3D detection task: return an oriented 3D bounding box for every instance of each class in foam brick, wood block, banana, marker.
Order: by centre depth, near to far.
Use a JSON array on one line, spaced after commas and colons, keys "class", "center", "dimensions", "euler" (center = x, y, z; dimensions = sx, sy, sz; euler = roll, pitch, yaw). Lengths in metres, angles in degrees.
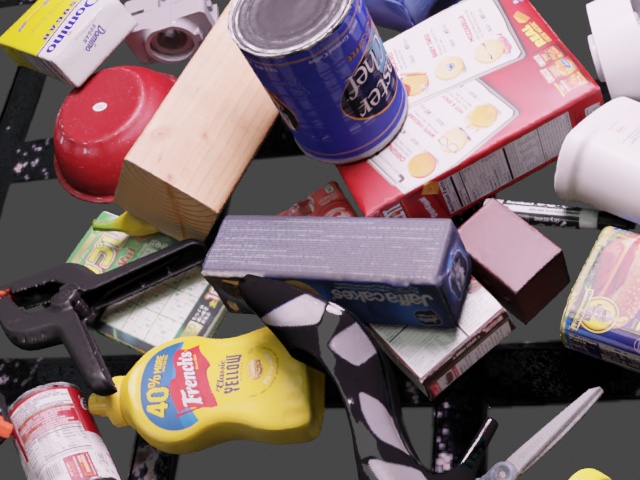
[{"class": "foam brick", "center": [0.147, 0.016, 0.831], "dimensions": [0.051, 0.053, 0.078], "euler": [-42, 54, -7]}, {"class": "marker", "center": [0.191, -0.019, 0.856], "dimensions": [0.121, 0.020, 0.020], "euler": [6, 62, 25]}, {"class": "wood block", "center": [-0.089, -0.108, 0.947], "dimensions": [0.090, 0.091, 0.206], "euler": [30, 62, -4]}, {"class": "banana", "center": [-0.130, -0.073, 0.993], "dimensions": [0.069, 0.037, 0.197], "euler": [34, 64, -3]}]

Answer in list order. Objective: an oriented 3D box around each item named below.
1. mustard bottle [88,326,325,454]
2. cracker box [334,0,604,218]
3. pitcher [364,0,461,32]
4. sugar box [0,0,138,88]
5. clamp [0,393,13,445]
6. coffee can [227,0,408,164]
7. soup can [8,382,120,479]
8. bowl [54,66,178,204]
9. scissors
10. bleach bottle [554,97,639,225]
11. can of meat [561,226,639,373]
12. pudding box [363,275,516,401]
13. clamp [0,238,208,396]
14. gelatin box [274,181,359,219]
[{"class": "mustard bottle", "center": [-0.094, 0.121, 0.851], "dimensions": [0.192, 0.058, 0.096], "euler": [-9, 55, 14]}, {"class": "cracker box", "center": [0.110, -0.109, 0.914], "dimensions": [0.214, 0.072, 0.164], "euler": [-29, 52, 3]}, {"class": "pitcher", "center": [0.033, -0.281, 1.028], "dimensions": [0.243, 0.149, 0.145], "euler": [21, 84, 34]}, {"class": "sugar box", "center": [-0.265, -0.215, 1.108], "dimensions": [0.093, 0.048, 0.176], "euler": [-50, 33, -12]}, {"class": "clamp", "center": [-0.307, 0.169, 0.886], "dimensions": [0.172, 0.039, 0.120], "euler": [-9, 61, 56]}, {"class": "coffee can", "center": [0.002, -0.141, 0.846], "dimensions": [0.103, 0.140, 0.103], "euler": [-11, 55, 17]}, {"class": "soup can", "center": [-0.206, 0.175, 0.859], "dimensions": [0.068, 0.068, 0.102], "euler": [-34, 54, -2]}, {"class": "bowl", "center": [-0.203, -0.117, 1.051], "dimensions": [0.162, 0.055, 0.162], "euler": [-10, 56, 16]}, {"class": "scissors", "center": [0.112, 0.168, 0.772], "dimensions": [0.096, 0.016, 0.201], "euler": [27, 72, 32]}, {"class": "bleach bottle", "center": [0.305, -0.024, 0.778], "dimensions": [0.251, 0.068, 0.102], "euler": [30, 47, 32]}, {"class": "can of meat", "center": [0.233, 0.046, 0.777], "dimensions": [0.084, 0.057, 0.102], "euler": [19, 67, 33]}, {"class": "pudding box", "center": [0.082, 0.056, 0.840], "dimensions": [0.090, 0.039, 0.114], "euler": [-40, 52, -5]}, {"class": "clamp", "center": [-0.202, 0.052, 0.923], "dimensions": [0.210, 0.036, 0.164], "euler": [7, 47, 39]}, {"class": "gelatin box", "center": [-0.006, 0.001, 0.914], "dimensions": [0.089, 0.030, 0.073], "euler": [-31, 54, 1]}]
